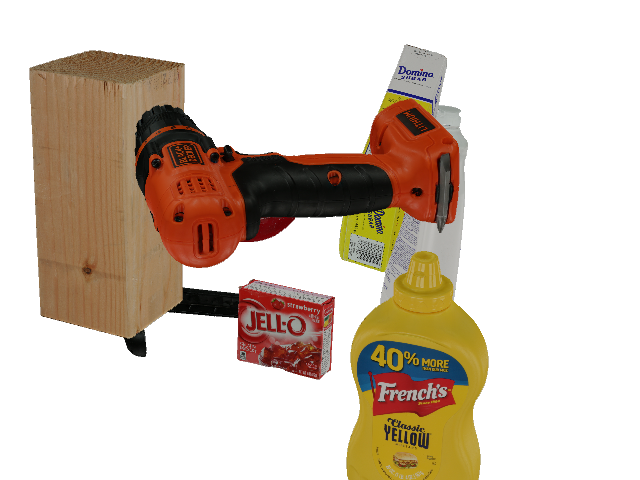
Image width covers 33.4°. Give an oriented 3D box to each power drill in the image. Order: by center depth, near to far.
[{"bbox_3d":[-0.021,-0.047,0.667,0.187,0.057,0.184,-8,29,-12],"label":"power drill"}]

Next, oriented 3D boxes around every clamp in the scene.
[{"bbox_3d":[-0.198,0.064,1.110,0.210,0.036,0.164,15,20,29],"label":"clamp"}]

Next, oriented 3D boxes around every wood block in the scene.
[{"bbox_3d":[-0.169,-0.039,0.858,0.091,0.206,0.090,12,23,20],"label":"wood block"}]

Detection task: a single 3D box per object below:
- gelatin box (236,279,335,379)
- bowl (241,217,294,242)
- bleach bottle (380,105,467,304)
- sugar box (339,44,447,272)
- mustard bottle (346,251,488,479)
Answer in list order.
[{"bbox_3d":[-0.033,0.081,0.977,0.089,0.073,0.030,11,19,24],"label":"gelatin box"},{"bbox_3d":[-0.091,-0.044,1.326,0.162,0.055,0.162,0,31,0],"label":"bowl"},{"bbox_3d":[0.127,-0.026,1.215,0.068,0.251,0.103,0,21,-23],"label":"bleach bottle"},{"bbox_3d":[0.062,-0.070,0.878,0.048,0.176,0.093,18,-39,9],"label":"sugar box"},{"bbox_3d":[0.069,0.097,0.756,0.096,0.192,0.058,10,26,18],"label":"mustard bottle"}]
